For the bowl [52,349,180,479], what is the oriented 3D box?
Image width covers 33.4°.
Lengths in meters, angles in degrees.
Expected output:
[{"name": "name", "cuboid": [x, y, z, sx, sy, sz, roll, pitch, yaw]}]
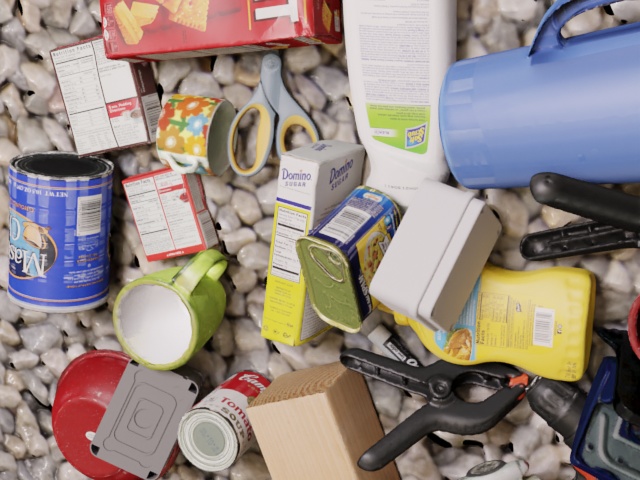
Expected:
[{"name": "bowl", "cuboid": [-0.232, 0.202, 1.149, 0.162, 0.055, 0.162, 6, 107, 21]}]

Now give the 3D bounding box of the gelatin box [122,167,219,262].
[{"name": "gelatin box", "cuboid": [-0.148, -0.028, 1.061, 0.073, 0.030, 0.089, -12, 99, 26]}]

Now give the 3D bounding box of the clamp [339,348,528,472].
[{"name": "clamp", "cuboid": [0.103, 0.151, 0.960, 0.171, 0.120, 0.039, -2, 150, 4]}]

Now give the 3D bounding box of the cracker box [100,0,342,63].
[{"name": "cracker box", "cuboid": [-0.094, -0.247, 0.940, 0.214, 0.072, 0.164, -1, 96, 24]}]

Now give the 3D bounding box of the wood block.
[{"name": "wood block", "cuboid": [0.017, 0.231, 1.033, 0.091, 0.090, 0.206, -17, 99, 26]}]

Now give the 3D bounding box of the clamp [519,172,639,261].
[{"name": "clamp", "cuboid": [0.259, -0.016, 0.843, 0.210, 0.164, 0.036, 0, 73, 15]}]

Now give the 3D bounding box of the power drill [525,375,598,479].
[{"name": "power drill", "cuboid": [0.221, 0.232, 0.965, 0.184, 0.057, 0.188, 40, 116, 7]}]

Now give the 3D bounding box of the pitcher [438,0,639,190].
[{"name": "pitcher", "cuboid": [0.218, -0.112, 0.828, 0.243, 0.144, 0.149, -5, 81, 27]}]

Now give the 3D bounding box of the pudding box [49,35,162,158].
[{"name": "pudding box", "cuboid": [-0.207, -0.143, 1.048, 0.090, 0.039, 0.113, -8, 100, 25]}]

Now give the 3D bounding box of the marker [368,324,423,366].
[{"name": "marker", "cuboid": [0.094, 0.128, 1.010, 0.121, 0.020, 0.020, 45, 116, 5]}]

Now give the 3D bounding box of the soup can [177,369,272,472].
[{"name": "soup can", "cuboid": [-0.088, 0.178, 1.055, 0.069, 0.102, 0.068, 6, 107, 21]}]

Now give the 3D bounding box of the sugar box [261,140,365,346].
[{"name": "sugar box", "cuboid": [-0.007, 0.001, 0.973, 0.048, 0.093, 0.176, 14, 109, 26]}]

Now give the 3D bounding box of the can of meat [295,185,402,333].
[{"name": "can of meat", "cuboid": [0.032, 0.015, 0.931, 0.058, 0.083, 0.102, 21, 141, 36]}]

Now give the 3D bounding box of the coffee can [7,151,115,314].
[{"name": "coffee can", "cuboid": [-0.261, -0.010, 1.072, 0.103, 0.102, 0.140, 12, 109, 19]}]

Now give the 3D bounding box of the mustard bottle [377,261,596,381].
[{"name": "mustard bottle", "cuboid": [0.143, 0.065, 0.948, 0.192, 0.058, 0.096, 6, 101, 21]}]

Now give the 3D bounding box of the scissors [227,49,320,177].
[{"name": "scissors", "cuboid": [-0.028, -0.149, 0.981, 0.096, 0.016, 0.202, 19, 101, 0]}]

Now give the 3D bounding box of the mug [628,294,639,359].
[{"name": "mug", "cuboid": [0.308, 0.071, 0.868, 0.093, 0.081, 0.117, -24, 94, 26]}]

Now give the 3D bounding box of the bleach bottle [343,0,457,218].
[{"name": "bleach bottle", "cuboid": [0.066, -0.129, 0.924, 0.103, 0.068, 0.251, 7, 110, 21]}]
